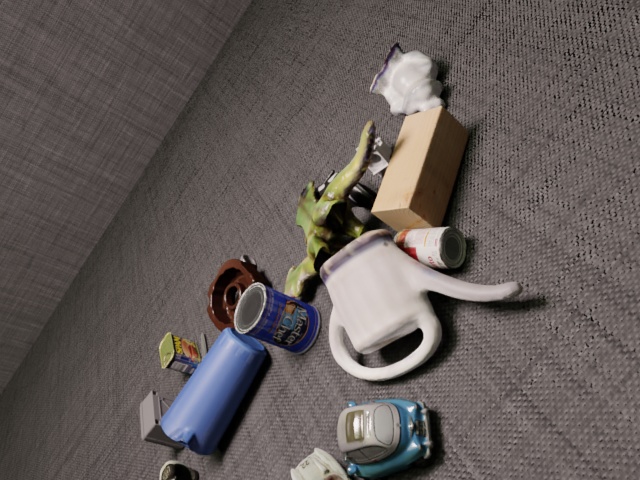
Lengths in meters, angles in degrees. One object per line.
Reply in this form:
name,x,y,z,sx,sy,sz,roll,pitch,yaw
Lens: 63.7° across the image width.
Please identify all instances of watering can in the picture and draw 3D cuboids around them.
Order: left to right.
watering can,0.124,0.080,0.805,0.342,0.104,0.227,-40,66,33

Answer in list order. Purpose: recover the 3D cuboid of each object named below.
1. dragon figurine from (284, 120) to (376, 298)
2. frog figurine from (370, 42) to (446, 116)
dragon figurine,0.003,-0.052,1.030,0.246,0.122,0.406,35,113,57
frog figurine,0.201,-0.315,1.068,0.161,0.121,0.137,38,89,21
